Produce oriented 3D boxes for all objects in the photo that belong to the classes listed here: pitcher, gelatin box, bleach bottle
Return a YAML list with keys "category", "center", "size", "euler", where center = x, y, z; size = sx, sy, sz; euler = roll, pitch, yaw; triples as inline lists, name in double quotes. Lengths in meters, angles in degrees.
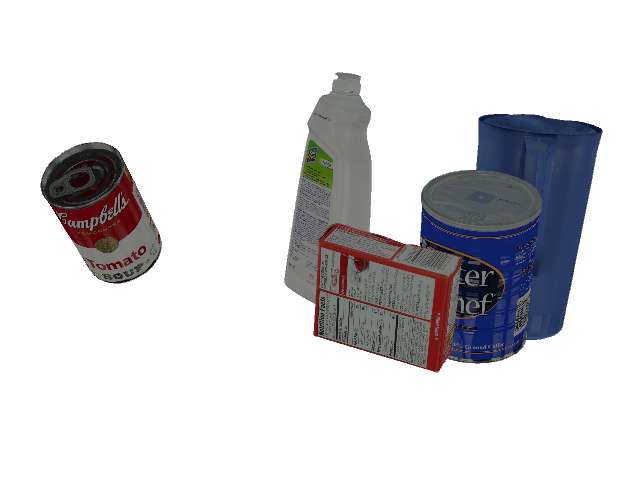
- category: "pitcher"
  center: [0.228, -0.015, 1.181]
  size: [0.149, 0.243, 0.145]
  euler: [-6, 18, -34]
- category: "gelatin box"
  center: [0.041, 0.035, 0.672]
  size: [0.089, 0.073, 0.030]
  euler: [15, 34, 21]
- category: "bleach bottle"
  center: [0.019, -0.057, 1.180]
  size: [0.067, 0.251, 0.103]
  euler: [-7, 22, -39]

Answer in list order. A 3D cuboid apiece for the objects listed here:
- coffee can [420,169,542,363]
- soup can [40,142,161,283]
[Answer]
- category: "coffee can"
  center: [0.138, 0.022, 0.944]
  size: [0.103, 0.140, 0.103]
  euler: [0, 30, 0]
- category: "soup can"
  center: [-0.176, -0.021, 0.867]
  size: [0.068, 0.068, 0.102]
  euler: [0, -38, 14]
